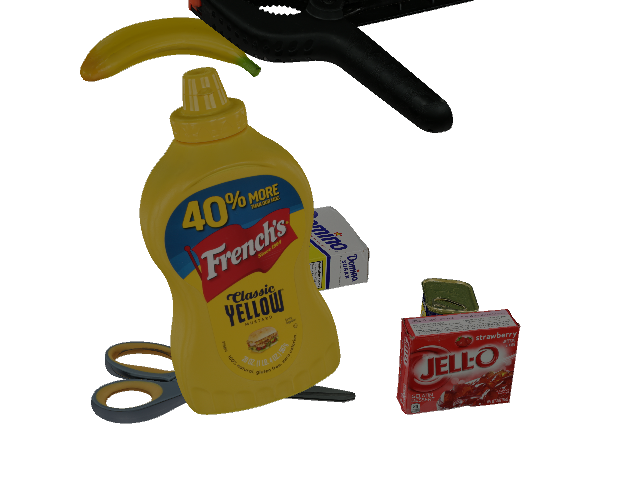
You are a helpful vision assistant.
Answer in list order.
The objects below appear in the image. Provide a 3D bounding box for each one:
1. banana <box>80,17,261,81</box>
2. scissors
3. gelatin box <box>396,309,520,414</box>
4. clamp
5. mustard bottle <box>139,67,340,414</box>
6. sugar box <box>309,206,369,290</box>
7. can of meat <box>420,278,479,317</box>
[{"bbox_3d":[-0.154,-0.194,1.074,0.197,0.070,0.037,-9,-38,-32],"label":"banana"},{"bbox_3d":[-0.084,0.118,0.801,0.202,0.016,0.096,13,34,23],"label":"scissors"},{"bbox_3d":[0.106,0.094,0.827,0.089,0.073,0.030,-5,29,-11],"label":"gelatin box"},{"bbox_3d":[0.008,-0.145,0.732,0.210,0.164,0.036,8,-41,2],"label":"clamp"},{"bbox_3d":[-0.049,-0.002,0.596,0.096,0.191,0.058,-15,23,-13],"label":"mustard bottle"},{"bbox_3d":[-0.052,0.016,1.011,0.176,0.048,0.093,-13,34,-18],"label":"sugar box"},{"bbox_3d":[0.138,0.098,1.177,0.057,0.084,0.102,5,17,0],"label":"can of meat"}]
